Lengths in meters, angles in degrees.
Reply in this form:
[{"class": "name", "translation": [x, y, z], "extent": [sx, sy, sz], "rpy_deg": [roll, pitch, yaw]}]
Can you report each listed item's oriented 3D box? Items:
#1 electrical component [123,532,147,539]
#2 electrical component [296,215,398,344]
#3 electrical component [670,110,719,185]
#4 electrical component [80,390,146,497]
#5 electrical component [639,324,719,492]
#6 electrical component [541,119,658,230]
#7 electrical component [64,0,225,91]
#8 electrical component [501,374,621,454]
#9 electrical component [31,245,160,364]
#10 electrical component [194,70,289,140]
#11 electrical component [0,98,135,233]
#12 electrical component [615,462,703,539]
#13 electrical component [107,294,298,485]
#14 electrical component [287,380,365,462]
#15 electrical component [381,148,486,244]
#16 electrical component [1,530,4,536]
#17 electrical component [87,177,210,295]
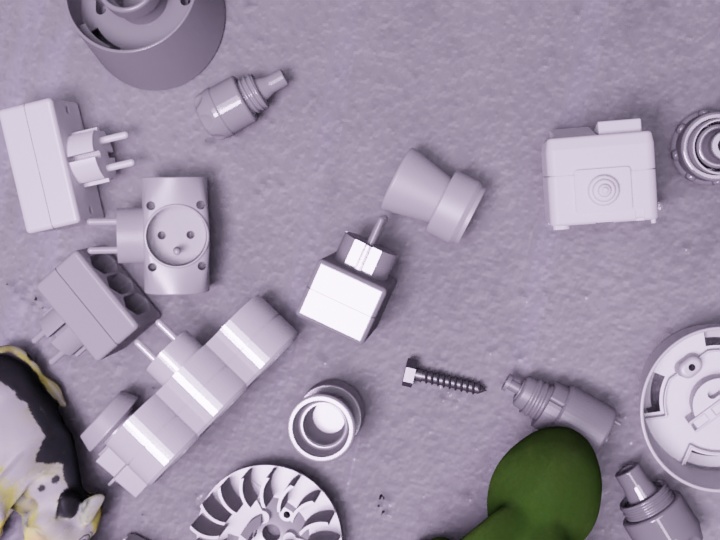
[{"class": "electrical component", "translation": [-0.159, 0.242, 0.738], "extent": [0.061, 0.062, 0.096], "rpy_deg": [25, 98, 5]}, {"class": "electrical component", "translation": [0.000, 0.000, 0.692], "extent": [0.047, 0.066, 0.076], "rpy_deg": [25, 98, 5]}, {"class": "electrical component", "translation": [0.218, -0.075, 0.658], "extent": [0.048, 0.062, 0.048], "rpy_deg": [1, 95, 8]}, {"class": "electrical component", "translation": [-0.156, 0.116, 0.735], "extent": [0.055, 0.048, 0.066], "rpy_deg": [42, 99, -6]}, {"class": "electrical component", "translation": [0.222, 0.082, 0.671], "extent": [0.099, 0.064, 0.099], "rpy_deg": [1, 96, 8]}, {"class": "electrical component", "translation": [0.144, -0.058, 0.652], "extent": [0.062, 0.096, 0.061], "rpy_deg": [-4, 94, 8]}, {"class": "electrical component", "translation": [-0.142, -0.175, 0.709], "extent": [0.099, 0.064, 0.099], "rpy_deg": [-1, 81, 9]}, {"class": "electrical component", "translation": [0.129, 0.092, 0.696], "extent": [0.078, 0.040, 0.040], "rpy_deg": [30, 98, 4]}, {"class": "electrical component", "translation": [-0.190, 0.033, 0.730], "extent": [0.077, 0.047, 0.065], "rpy_deg": [-40, 89, 11]}, {"class": "electrical component", "translation": [-0.076, -0.113, 0.708], "extent": [0.061, 0.035, 0.035], "rpy_deg": [-27, 91, 7]}, {"class": "electrical component", "translation": [-0.188, -0.073, 0.720], "extent": [0.076, 0.047, 0.083], "rpy_deg": [-12, 93, 8]}, {"class": "electrical component", "translation": [0.188, 0.154, 0.693], "extent": [0.043, 0.043, 0.062], "rpy_deg": [-32, 89, 9]}, {"class": "electrical component", "translation": [-0.113, 0.065, 0.701], "extent": [0.074, 0.052, 0.138], "rpy_deg": [44, 73, 2]}, {"class": "electrical component", "translation": [-0.021, 0.098, 0.709], "extent": [0.045, 0.055, 0.045], "rpy_deg": [1, 95, 8]}, {"class": "electrical component", "translation": [0.048, -0.047, 0.692], "extent": [0.055, 0.045, 0.045], "rpy_deg": [27, 98, 4]}, {"class": "electrical component", "translation": [-0.286, 0.193, 0.760], "extent": [0.043, 0.043, 0.062], "rpy_deg": [43, 100, 2]}, {"class": "electrical component", "translation": [-0.141, -0.023, 0.714], "extent": [0.079, 0.044, 0.077], "rpy_deg": [-1, 95, -11]}]
